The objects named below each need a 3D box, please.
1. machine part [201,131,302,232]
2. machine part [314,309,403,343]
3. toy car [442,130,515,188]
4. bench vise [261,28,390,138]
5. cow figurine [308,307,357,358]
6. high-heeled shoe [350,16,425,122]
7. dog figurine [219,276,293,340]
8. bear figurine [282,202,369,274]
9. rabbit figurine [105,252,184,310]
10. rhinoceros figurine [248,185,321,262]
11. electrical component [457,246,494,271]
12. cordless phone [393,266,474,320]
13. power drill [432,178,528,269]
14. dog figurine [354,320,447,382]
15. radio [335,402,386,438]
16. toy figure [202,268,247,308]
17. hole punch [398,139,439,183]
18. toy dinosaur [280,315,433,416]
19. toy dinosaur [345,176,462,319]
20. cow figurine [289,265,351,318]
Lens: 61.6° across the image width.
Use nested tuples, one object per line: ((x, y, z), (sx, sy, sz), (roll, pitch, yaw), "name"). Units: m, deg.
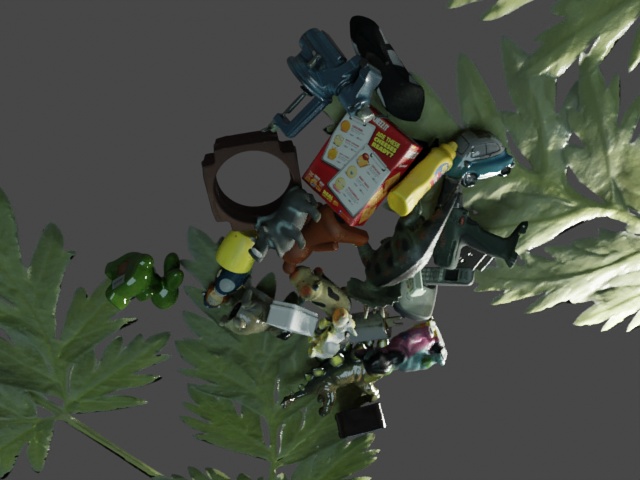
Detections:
((-0.142, -0.128, 1.163), (0.201, 0.087, 0.201), (-10, 123, -2), "machine part")
((0.094, 0.226, 1.386), (0.243, 0.079, 0.079), (-12, 123, 20), "machine part")
((0.346, -0.188, 1.181), (0.162, 0.109, 0.102), (-12, 129, -4), "toy car")
((-0.003, -0.278, 1.047), (0.240, 0.129, 0.223), (-40, 85, 23), "bench vise")
((0.043, 0.229, 1.306), (0.098, 0.068, 0.167), (16, 134, -24), "cow figurine")
((0.133, -0.345, 1.103), (0.086, 0.145, 0.248), (-34, 148, 8), "high-heeled shoe")
((-0.134, 0.202, 1.317), (0.190, 0.172, 0.121), (38, 120, -18), "dog figurine")
((-0.006, -0.004, 1.247), (0.132, 0.120, 0.196), (2, 149, -46), "bear figurine")
((-0.394, 0.095, 1.264), (0.159, 0.121, 0.170), (-39, 137, 7), "rabbit figurine")
((-0.080, -0.027, 1.140), (0.112, 0.073, 0.190), (28, 113, -24), "rhinoceros figurine")
((0.369, 0.023, 1.344), (0.134, 0.058, 0.115), (24, 116, -20), "electrical component")
((0.281, 0.126, 1.314), (0.184, 0.146, 0.088), (-3, 139, 30), "cordless phone")
((0.365, -0.033, 1.237), (0.207, 0.086, 0.231), (15, 97, 8), "power drill")
((0.205, 0.292, 1.389), (0.219, 0.191, 0.108), (-21, 85, 16), "dog figurine")
((0.117, 0.509, 1.517), (0.131, 0.073, 0.229), (-14, 160, 2), "radio")
((-0.240, 0.116, 1.314), (0.064, 0.058, 0.154), (47, 111, 13), "toy figure")
((0.189, -0.169, 1.198), (0.116, 0.092, 0.142), (-9, 124, -39), "hole punch")
((0.105, 0.344, 1.473), (0.471, 0.105, 0.198), (-22, 117, -8), "toy dinosaur")
((0.183, 0.034, 1.217), (0.131, 0.192, 0.404), (14, 141, -27), "toy dinosaur")
((0.000, 0.129, 1.313), (0.085, 0.127, 0.194), (-43, 120, 13), "cow figurine")
